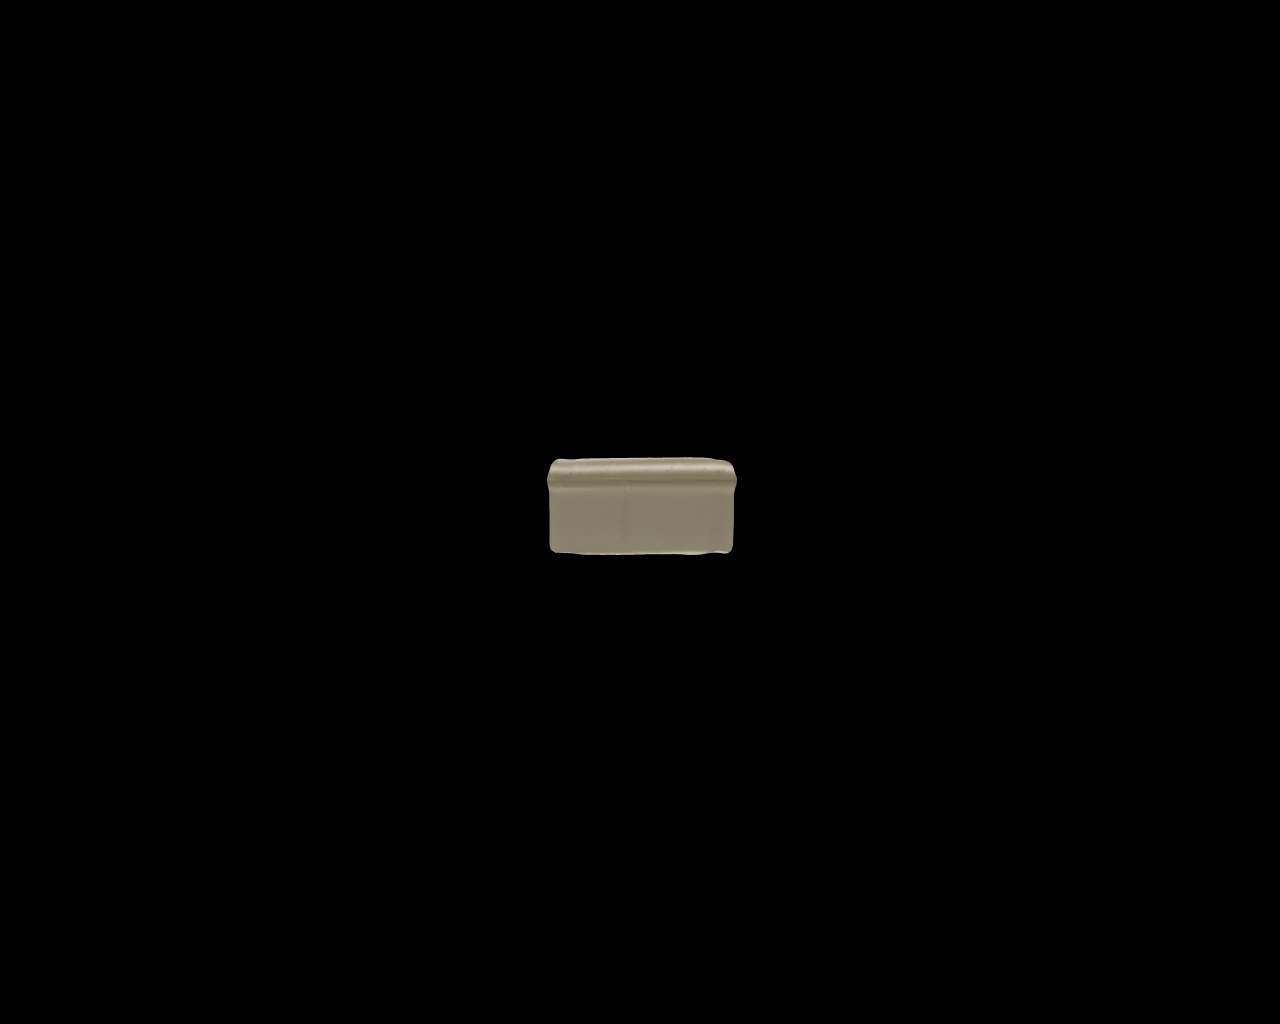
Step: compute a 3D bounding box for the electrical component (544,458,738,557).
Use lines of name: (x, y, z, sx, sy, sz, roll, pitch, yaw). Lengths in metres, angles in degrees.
electrical component: (0.001, -0.003, 0.650, 0.109, 0.056, 0.109, 0, 0, 0)
